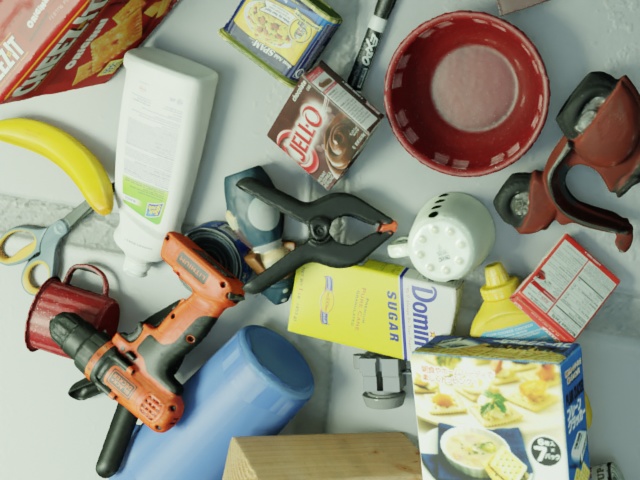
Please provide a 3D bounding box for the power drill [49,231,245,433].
[{"bbox_3d":[-0.184,0.086,1.154,0.184,0.057,0.188,37,96,14],"label":"power drill"}]

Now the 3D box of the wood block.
[{"bbox_3d":[0.007,0.265,1.133,0.205,0.090,0.091,3,111,-26],"label":"wood block"}]

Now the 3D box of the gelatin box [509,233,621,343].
[{"bbox_3d":[0.243,0.050,1.061,0.073,0.030,0.089,42,70,3],"label":"gelatin box"}]

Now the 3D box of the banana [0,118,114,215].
[{"bbox_3d":[-0.298,-0.092,1.203,0.198,0.069,0.037,28,153,16],"label":"banana"}]

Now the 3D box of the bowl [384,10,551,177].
[{"bbox_3d":[0.147,-0.145,1.049,0.162,0.055,0.162,5,107,17],"label":"bowl"}]

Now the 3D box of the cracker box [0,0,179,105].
[{"bbox_3d":[-0.240,-0.221,1.068,0.072,0.213,0.164,48,113,2],"label":"cracker box"}]

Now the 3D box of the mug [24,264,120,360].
[{"bbox_3d":[-0.282,0.086,1.245,0.081,0.093,0.117,16,83,8],"label":"mug"}]

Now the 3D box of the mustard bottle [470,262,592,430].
[{"bbox_3d":[0.208,0.114,1.101,0.096,0.058,0.191,-16,100,23],"label":"mustard bottle"}]

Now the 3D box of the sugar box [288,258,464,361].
[{"bbox_3d":[0.059,0.071,1.145,0.176,0.048,0.093,13,107,16],"label":"sugar box"}]

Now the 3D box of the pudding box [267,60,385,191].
[{"bbox_3d":[0.004,-0.115,1.089,0.090,0.039,0.114,41,142,3],"label":"pudding box"}]

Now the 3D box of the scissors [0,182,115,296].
[{"bbox_3d":[-0.300,0.005,1.252,0.202,0.016,0.096,-17,98,26],"label":"scissors"}]

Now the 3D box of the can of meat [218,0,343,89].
[{"bbox_3d":[-0.039,-0.219,1.089,0.102,0.057,0.084,37,111,4],"label":"can of meat"}]

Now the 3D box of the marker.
[{"bbox_3d":[0.050,-0.197,1.086,0.020,0.020,0.121,25,112,10],"label":"marker"}]

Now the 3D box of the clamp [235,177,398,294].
[{"bbox_3d":[-0.007,0.001,1.109,0.171,0.039,0.120,5,94,-2],"label":"clamp"}]

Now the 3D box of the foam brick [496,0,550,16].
[{"bbox_3d":[0.187,-0.258,1.006,0.053,0.051,0.078,-15,100,21],"label":"foam brick"}]

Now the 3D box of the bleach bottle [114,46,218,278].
[{"bbox_3d":[-0.186,-0.077,1.176,0.103,0.068,0.251,23,114,15],"label":"bleach bottle"}]

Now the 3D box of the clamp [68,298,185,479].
[{"bbox_3d":[-0.216,0.150,1.235,0.036,0.165,0.210,34,92,-37],"label":"clamp"}]

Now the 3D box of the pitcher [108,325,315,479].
[{"bbox_3d":[-0.112,0.219,1.200,0.149,0.145,0.243,34,112,-24],"label":"pitcher"}]

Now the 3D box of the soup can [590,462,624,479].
[{"bbox_3d":[0.269,0.278,1.122,0.102,0.068,0.068,-21,98,23],"label":"soup can"}]

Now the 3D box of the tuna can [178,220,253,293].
[{"bbox_3d":[-0.119,0.023,1.194,0.086,0.033,0.086,5,104,19],"label":"tuna can"}]
